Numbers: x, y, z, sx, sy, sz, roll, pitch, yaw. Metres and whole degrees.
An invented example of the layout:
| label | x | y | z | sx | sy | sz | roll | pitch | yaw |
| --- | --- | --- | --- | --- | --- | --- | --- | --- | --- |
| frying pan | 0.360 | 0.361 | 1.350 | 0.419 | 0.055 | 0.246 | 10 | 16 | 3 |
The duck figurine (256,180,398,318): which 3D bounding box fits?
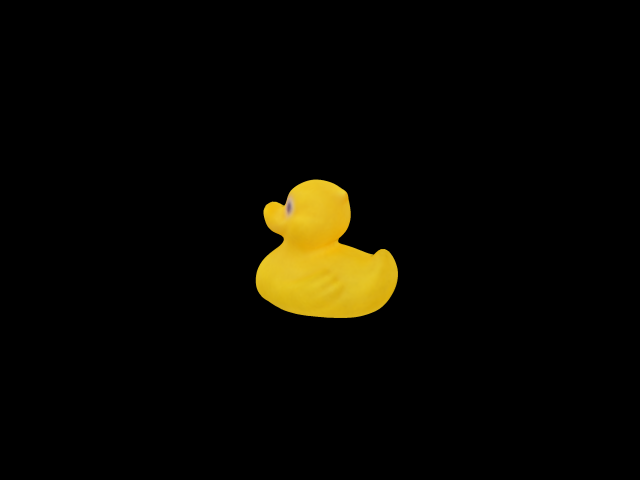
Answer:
| label | x | y | z | sx | sy | sz | roll | pitch | yaw |
| --- | --- | --- | --- | --- | --- | --- | --- | --- | --- |
| duck figurine | 0.004 | 0.001 | 0.400 | 0.104 | 0.086 | 0.078 | 9 | 24 | 23 |
